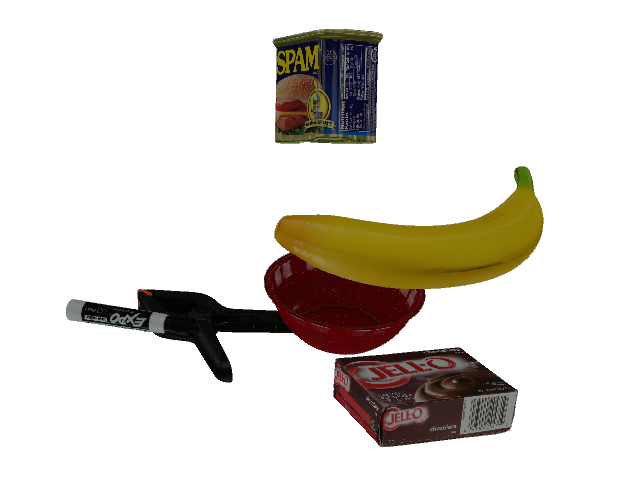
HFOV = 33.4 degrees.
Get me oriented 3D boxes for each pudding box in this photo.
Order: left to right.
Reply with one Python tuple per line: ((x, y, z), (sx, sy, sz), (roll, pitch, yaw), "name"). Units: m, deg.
((0.077, 0.116, 0.806), (0.113, 0.039, 0.090), (-1, 17, -22), "pudding box")

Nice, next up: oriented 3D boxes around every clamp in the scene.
((-0.139, 0.102, 1.253), (0.210, 0.036, 0.164), (14, 25, 23), "clamp")

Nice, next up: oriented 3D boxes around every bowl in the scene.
((0.022, 0.067, 1.074), (0.162, 0.055, 0.162), (4, 29, -2), "bowl")

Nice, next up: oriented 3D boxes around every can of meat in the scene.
((0.003, -0.119, 0.842), (0.057, 0.084, 0.102), (-1, 5, -30), "can of meat")

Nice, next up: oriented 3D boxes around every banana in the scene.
((0.068, 0.000, 0.638), (0.197, 0.037, 0.070), (-11, 44, -33), "banana")

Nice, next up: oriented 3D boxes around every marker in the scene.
((-0.161, 0.067, 0.919), (0.121, 0.020, 0.020), (7, 2, 16), "marker")
